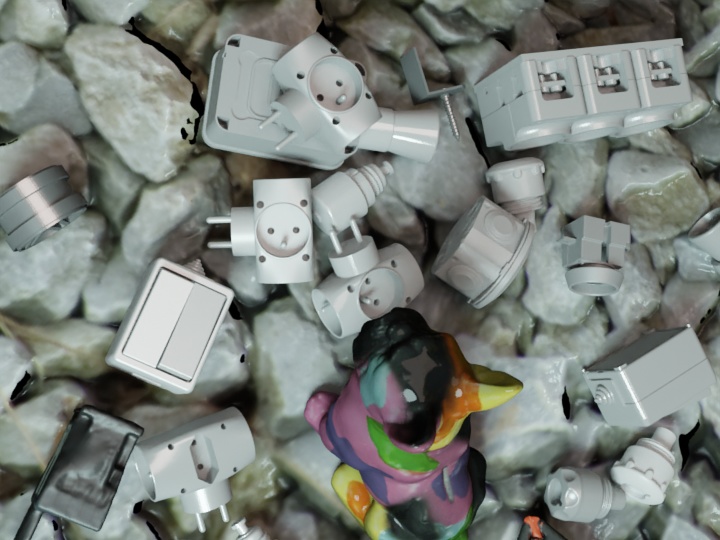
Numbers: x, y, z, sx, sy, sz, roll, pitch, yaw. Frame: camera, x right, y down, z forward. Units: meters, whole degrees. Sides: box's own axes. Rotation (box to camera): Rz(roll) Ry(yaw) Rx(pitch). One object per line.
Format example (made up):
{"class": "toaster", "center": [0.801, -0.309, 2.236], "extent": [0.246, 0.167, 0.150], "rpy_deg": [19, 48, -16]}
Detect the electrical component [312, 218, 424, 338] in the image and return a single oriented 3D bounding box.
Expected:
{"class": "electrical component", "center": [0.000, 0.000, 0.824], "extent": [0.077, 0.044, 0.079], "rpy_deg": [-30, 111, -20]}

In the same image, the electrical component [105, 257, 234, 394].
{"class": "electrical component", "center": [-0.133, 0.035, 0.771], "extent": [0.062, 0.061, 0.096], "rpy_deg": [26, 76, -14]}

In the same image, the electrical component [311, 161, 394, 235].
{"class": "electrical component", "center": [-0.007, -0.059, 0.837], "extent": [0.078, 0.040, 0.040], "rpy_deg": [-36, 95, -19]}

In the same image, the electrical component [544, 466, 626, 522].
{"class": "electrical component", "center": [0.185, 0.182, 0.870], "extent": [0.062, 0.043, 0.043], "rpy_deg": [10, 80, -19]}

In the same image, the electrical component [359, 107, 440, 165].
{"class": "electrical component", "center": [0.026, -0.110, 0.856], "extent": [0.065, 0.044, 0.044], "rpy_deg": [7, 81, -13]}

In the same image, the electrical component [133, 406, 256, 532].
{"class": "electrical component", "center": [-0.114, 0.148, 0.772], "extent": [0.077, 0.043, 0.079], "rpy_deg": [-19, 101, -26]}

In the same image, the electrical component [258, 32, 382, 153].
{"class": "electrical component", "center": [-0.037, -0.116, 0.770], "extent": [0.079, 0.044, 0.077], "rpy_deg": [-40, 97, -19]}

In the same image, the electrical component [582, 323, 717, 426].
{"class": "electrical component", "center": [0.236, 0.094, 0.889], "extent": [0.096, 0.062, 0.061], "rpy_deg": [-28, 92, -20]}

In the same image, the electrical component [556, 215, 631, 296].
{"class": "electrical component", "center": [0.196, -0.010, 0.898], "extent": [0.066, 0.048, 0.055], "rpy_deg": [11, 72, -17]}

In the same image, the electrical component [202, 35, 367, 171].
{"class": "electrical component", "center": [-0.058, -0.125, 0.819], "extent": [0.113, 0.057, 0.078], "rpy_deg": [10, 80, -17]}

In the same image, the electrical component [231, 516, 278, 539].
{"class": "electrical component", "center": [-0.067, 0.215, 0.782], "extent": [0.040, 0.040, 0.078], "rpy_deg": [-35, 95, -19]}

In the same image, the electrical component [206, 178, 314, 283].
{"class": "electrical component", "center": [-0.075, -0.029, 0.806], "extent": [0.079, 0.044, 0.077], "rpy_deg": [-2, 94, -2]}

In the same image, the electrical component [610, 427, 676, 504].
{"class": "electrical component", "center": [0.241, 0.159, 0.893], "extent": [0.048, 0.048, 0.062], "rpy_deg": [43, 65, -9]}

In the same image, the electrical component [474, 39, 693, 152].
{"class": "electrical component", "center": [0.184, -0.141, 0.887], "extent": [0.150, 0.089, 0.061], "rpy_deg": [-9, 86, -20]}

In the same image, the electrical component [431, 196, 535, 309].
{"class": "electrical component", "center": [0.097, -0.014, 0.847], "extent": [0.051, 0.080, 0.080], "rpy_deg": [33, 74, -7]}

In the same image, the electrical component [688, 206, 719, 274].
{"class": "electrical component", "center": [0.323, -0.022, 0.942], "extent": [0.055, 0.045, 0.045], "rpy_deg": [46, 72, -8]}

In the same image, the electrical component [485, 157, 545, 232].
{"class": "electrical component", "center": [0.131, -0.060, 0.883], "extent": [0.048, 0.048, 0.062], "rpy_deg": [-13, 94, -20]}
